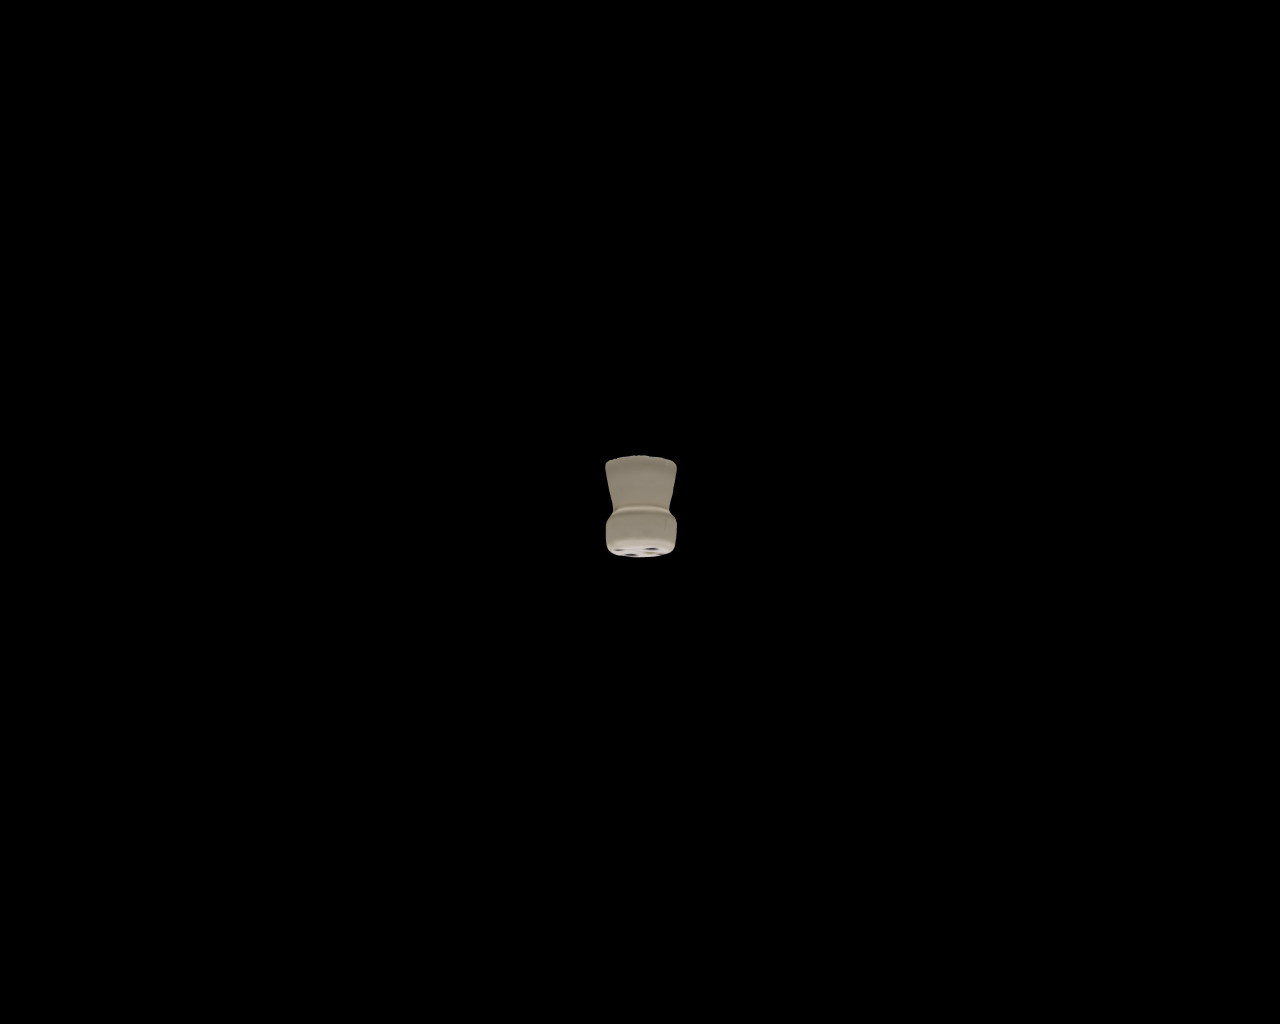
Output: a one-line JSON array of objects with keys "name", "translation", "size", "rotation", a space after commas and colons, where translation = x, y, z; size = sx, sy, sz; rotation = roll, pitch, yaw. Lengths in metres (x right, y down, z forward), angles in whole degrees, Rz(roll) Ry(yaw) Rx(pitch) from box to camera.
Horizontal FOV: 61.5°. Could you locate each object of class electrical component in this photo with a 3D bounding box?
[{"name": "electrical component", "translation": [0.001, -0.003, 0.650], "size": [0.045, 0.055, 0.045], "rotation": [0, -14, 0]}]
